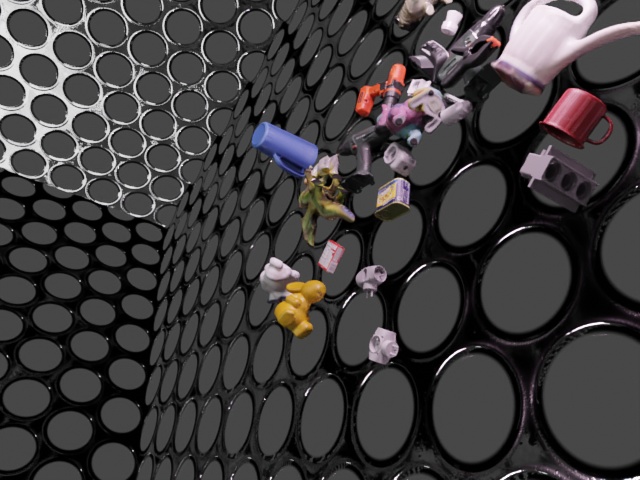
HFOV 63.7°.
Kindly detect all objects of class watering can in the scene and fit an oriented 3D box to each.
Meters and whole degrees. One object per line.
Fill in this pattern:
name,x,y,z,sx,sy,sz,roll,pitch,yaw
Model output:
watering can,0.482,-0.395,1.051,0.221,0.103,0.355,-56,-151,22

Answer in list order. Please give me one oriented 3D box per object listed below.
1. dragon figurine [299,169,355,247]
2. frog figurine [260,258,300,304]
dragon figurine,0.005,-0.086,1.715,0.419,0.122,0.238,-115,-144,-53
frog figurine,-0.139,0.117,1.710,0.125,0.137,0.156,-54,135,-51
